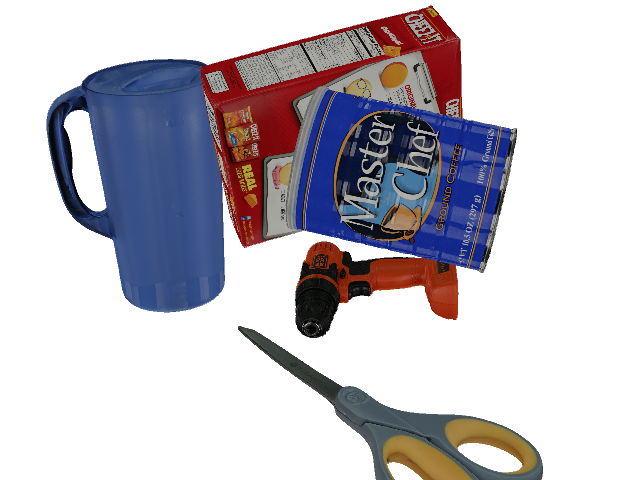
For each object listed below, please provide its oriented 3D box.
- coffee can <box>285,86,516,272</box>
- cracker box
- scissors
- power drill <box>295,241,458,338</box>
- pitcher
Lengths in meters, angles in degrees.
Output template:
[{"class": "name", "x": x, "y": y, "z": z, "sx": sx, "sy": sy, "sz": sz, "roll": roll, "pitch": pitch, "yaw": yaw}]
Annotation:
[{"class": "coffee can", "x": 0.056, "y": -0.043, "z": 0.743, "sx": 0.140, "sy": 0.103, "sz": 0.102, "roll": 13, "pitch": 1, "yaw": 7}, {"class": "cracker box", "x": 0.013, "y": -0.099, "z": 0.935, "sx": 0.213, "sy": 0.164, "sz": 0.072, "roll": -17, "pitch": 44, "yaw": -8}, {"class": "scissors", "x": 0.039, "y": 0.089, "z": 0.573, "sx": 0.096, "sy": 0.016, "sz": 0.202, "roll": -8, "pitch": 29, "yaw": -27}, {"class": "power drill", "x": 0.065, "y": 0.056, "z": 1.241, "sx": 0.187, "sy": 0.057, "sz": 0.184, "roll": 1, "pitch": 28, "yaw": 5}, {"class": "pitcher", "x": -0.170, "y": -0.053, "z": 1.076, "sx": 0.149, "sy": 0.243, "sz": 0.144, "roll": 10, "pitch": 26, "yaw": 27}]
